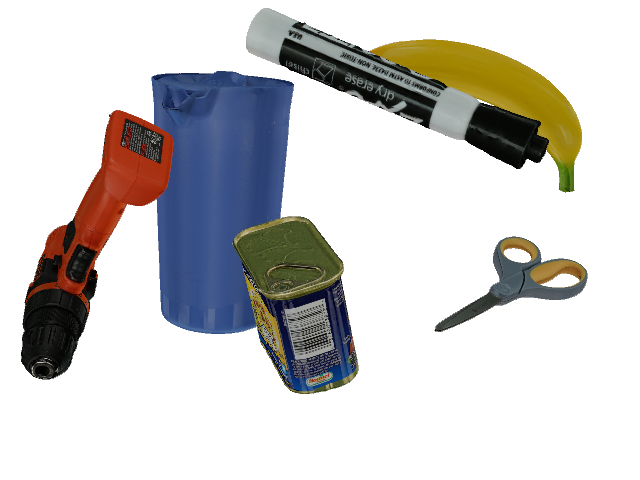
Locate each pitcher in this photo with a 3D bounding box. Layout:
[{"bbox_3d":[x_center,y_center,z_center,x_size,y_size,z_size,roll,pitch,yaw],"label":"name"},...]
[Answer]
[{"bbox_3d":[-0.092,-0.042,1.034,0.149,0.243,0.145,-1,15,-18],"label":"pitcher"}]

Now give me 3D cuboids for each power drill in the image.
[{"bbox_3d":[-0.187,0.000,0.871,0.057,0.188,0.184,25,28,-21],"label":"power drill"}]

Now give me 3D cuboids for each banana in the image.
[{"bbox_3d":[0.121,-0.109,0.798,0.197,0.069,0.037,27,0,-4],"label":"banana"}]

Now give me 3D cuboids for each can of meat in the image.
[{"bbox_3d":[-0.015,0.044,0.722,0.057,0.084,0.102,-17,28,-12],"label":"can of meat"}]

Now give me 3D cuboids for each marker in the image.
[{"bbox_3d":[0.028,-0.057,0.400,0.121,0.020,0.020,25,7,15],"label":"marker"}]

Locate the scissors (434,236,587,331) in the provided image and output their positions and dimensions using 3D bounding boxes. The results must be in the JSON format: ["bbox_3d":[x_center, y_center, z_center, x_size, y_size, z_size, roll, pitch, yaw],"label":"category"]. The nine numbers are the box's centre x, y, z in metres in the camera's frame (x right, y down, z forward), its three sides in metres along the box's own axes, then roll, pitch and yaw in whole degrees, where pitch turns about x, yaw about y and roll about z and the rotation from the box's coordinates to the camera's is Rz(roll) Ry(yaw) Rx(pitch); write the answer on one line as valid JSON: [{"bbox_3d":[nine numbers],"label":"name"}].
[{"bbox_3d":[0.153,0.035,0.951,0.201,0.016,0.096,-9,38,-33],"label":"scissors"}]
